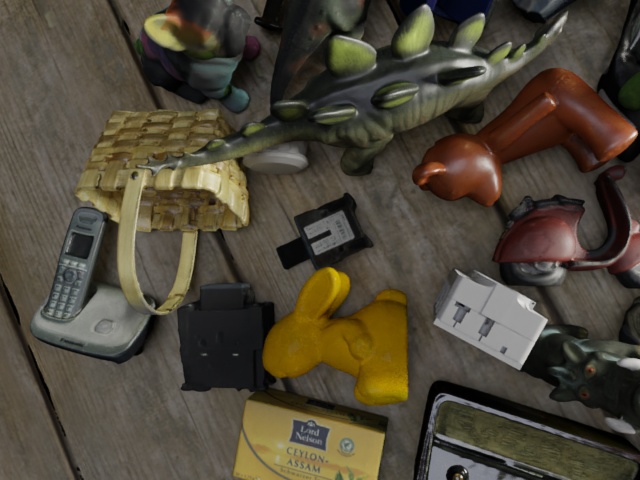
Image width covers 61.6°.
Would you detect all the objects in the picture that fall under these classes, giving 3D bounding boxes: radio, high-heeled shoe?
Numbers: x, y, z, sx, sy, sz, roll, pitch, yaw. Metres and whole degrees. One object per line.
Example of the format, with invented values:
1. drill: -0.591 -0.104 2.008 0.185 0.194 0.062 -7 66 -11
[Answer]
1. radio: 0.222 0.254 0.596 0.230 0.073 0.131 16 92 12
2. high-heeled shoe: 0.351 -0.211 0.544 0.086 0.145 0.248 6 88 13

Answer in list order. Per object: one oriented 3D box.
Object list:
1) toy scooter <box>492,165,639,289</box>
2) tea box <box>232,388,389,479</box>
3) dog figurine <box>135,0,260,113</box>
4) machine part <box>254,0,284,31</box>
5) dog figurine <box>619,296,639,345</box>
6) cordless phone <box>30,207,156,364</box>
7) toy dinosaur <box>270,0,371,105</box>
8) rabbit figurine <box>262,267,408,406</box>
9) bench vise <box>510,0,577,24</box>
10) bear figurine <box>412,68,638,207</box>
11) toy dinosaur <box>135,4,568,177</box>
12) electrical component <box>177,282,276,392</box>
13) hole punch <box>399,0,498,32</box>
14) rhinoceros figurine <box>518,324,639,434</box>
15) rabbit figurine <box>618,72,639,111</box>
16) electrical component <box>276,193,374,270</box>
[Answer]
1. toy scooter: 0.284 -0.014 0.590 0.184 0.075 0.135 -1 86 10
2. tea box: -0.010 0.248 0.647 0.170 0.068 0.098 9 91 13
3. dog figurine: -0.157 -0.237 0.613 0.192 0.219 0.108 18 89 11
4. machine part: -0.046 -0.332 0.671 0.039 0.084 0.138 15 102 -18
5. dog figurine: 0.371 0.169 0.566 0.172 0.121 0.191 -45 67 4
6. cordless phone: -0.281 0.056 0.702 0.147 0.088 0.184 11 87 12
7. toy dinosaur: 0.028 -0.316 0.591 0.131 0.192 0.404 24 92 13
8. rabbit figurine: 0.016 0.113 0.619 0.173 0.122 0.162 -5 83 12
9. bench vise: 0.261 -0.369 0.570 0.224 0.129 0.240 43 117 29
10. bear figurine: 0.207 -0.089 0.582 0.196 0.120 0.132 -39 79 9
11. toy dinosaur: 0.049 -0.147 0.565 0.472 0.198 0.105 -24 81 1
12. electrical component: -0.117 0.121 0.677 0.115 0.058 0.134 -4 88 9
13. hole punch: 0.131 -0.295 0.582 0.116 0.092 0.142 51 141 39
14. rhinoceros figurine: 0.268 0.128 0.536 0.112 0.190 0.073 16 92 -15
15. rabbit figurine: 0.381 -0.132 0.526 0.159 0.121 0.170 6 100 -6
16. electrical component: -0.001 -0.002 0.662 0.119 0.047 0.075 -21 84 9
